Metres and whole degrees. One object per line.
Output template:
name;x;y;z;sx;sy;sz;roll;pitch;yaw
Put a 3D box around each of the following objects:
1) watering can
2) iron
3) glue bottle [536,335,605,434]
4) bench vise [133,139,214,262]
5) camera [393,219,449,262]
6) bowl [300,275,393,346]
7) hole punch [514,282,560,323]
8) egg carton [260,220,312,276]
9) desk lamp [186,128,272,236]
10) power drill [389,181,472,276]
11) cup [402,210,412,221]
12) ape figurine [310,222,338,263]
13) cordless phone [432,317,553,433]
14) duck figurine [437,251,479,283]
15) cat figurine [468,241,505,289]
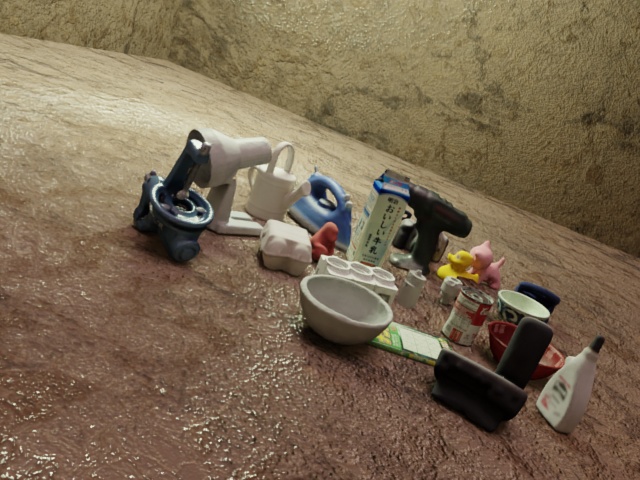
watering can;-0.102;-0.147;1.416;0.173;0.194;0.101;22;18;3
iron;0.024;-0.087;1.469;0.119;0.141;0.257;6;23;-39
glue bottle;0.424;0.230;0.949;0.037;0.173;0.078;14;19;-20
bench vise;-0.271;-0.096;1.041;0.206;0.220;0.122;29;20;24
camera;0.276;-0.002;1.566;0.143;0.101;0.137;25;18;12
bowl;0.035;0.129;0.970;0.167;0.075;0.167;19;18;-6
hole punch;0.538;0.148;1.442;0.108;0.091;0.101;26;19;14
egg carton;-0.073;0.013;1.191;0.107;0.069;0.150;16;19;-14
desk lamp;-0.196;-0.127;1.225;0.204;0.213;0.117;3;25;-43
power drill;0.254;-0.026;1.439;0.230;0.208;0.075;19;18;-6
cup;0.198;-0.059;1.654;0.118;0.095;0.091;18;18;-10
ape figurine;0.012;0.005;1.272;0.076;0.092;0.078;32;21;31
cordless phone;0.266;0.184;0.888;0.147;0.185;0.094;27;19;17
duck figurine;0.365;0.073;1.476;0.104;0.086;0.078;24;18;9
cat figurine;0.445;0.062;1.544;0.128;0.118;0.067;12;20;-25
